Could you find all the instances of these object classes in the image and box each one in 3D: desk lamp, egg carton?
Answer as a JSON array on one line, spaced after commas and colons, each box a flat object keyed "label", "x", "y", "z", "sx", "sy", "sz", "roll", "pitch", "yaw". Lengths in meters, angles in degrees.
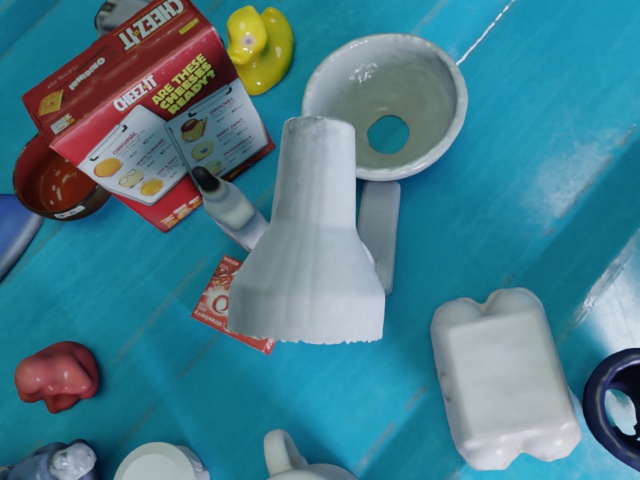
[{"label": "desk lamp", "x": 0.005, "y": 0.002, "z": 0.496, "sx": 0.117, "sy": 0.214, "sz": 0.203, "roll": 3, "pitch": 72, "yaw": 12}, {"label": "egg carton", "x": 0.158, "y": 0.120, "z": 0.505, "sx": 0.107, "sy": 0.069, "sz": 0.150, "roll": -13, "pitch": 70, "yaw": 6}]

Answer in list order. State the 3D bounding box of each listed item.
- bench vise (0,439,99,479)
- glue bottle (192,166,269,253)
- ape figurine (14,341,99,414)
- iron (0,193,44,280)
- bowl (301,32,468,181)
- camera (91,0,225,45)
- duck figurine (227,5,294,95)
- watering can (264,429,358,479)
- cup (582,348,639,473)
[{"label": "bench vise", "x": -0.306, "y": 0.219, "z": 0.475, "sx": 0.207, "sy": 0.220, "sz": 0.121, "roll": -45, "pitch": 70, "yaw": -6}, {"label": "glue bottle", "x": -0.082, "y": -0.028, "z": 0.543, "sx": 0.078, "sy": 0.173, "sz": 0.037, "roll": 38, "pitch": 82, "yaw": 20}, {"label": "ape figurine", "x": -0.265, "y": 0.135, "z": 0.565, "sx": 0.077, "sy": 0.092, "sz": 0.076, "roll": 11, "pitch": 74, "yaw": 14}, {"label": "iron", "x": -0.436, "y": 0.011, "z": 0.610, "sx": 0.258, "sy": 0.141, "sz": 0.118, "roll": -40, "pitch": 69, "yaw": -4}, {"label": "bowl", "x": 0.068, "y": -0.128, "z": 0.602, "sx": 0.167, "sy": 0.075, "sz": 0.167, "roll": -3, "pitch": 71, "yaw": 9}, {"label": "camera", "x": -0.191, "y": -0.214, "z": 0.664, "sx": 0.136, "sy": 0.101, "sz": 0.143, "roll": 17, "pitch": 76, "yaw": 15}, {"label": "duck figurine", "x": -0.076, "y": -0.231, "z": 0.657, "sx": 0.077, "sy": 0.086, "sz": 0.105, "roll": 23, "pitch": 77, "yaw": 17}, {"label": "watering can", "x": -0.010, "y": 0.233, "z": 0.431, "sx": 0.101, "sy": 0.194, "sz": 0.172, "roll": -41, "pitch": 69, "yaw": -5}, {"label": "cup", "x": 0.256, "y": 0.152, "z": 0.463, "sx": 0.091, "sy": 0.095, "sz": 0.118, "roll": -4, "pitch": 71, "yaw": 9}]
